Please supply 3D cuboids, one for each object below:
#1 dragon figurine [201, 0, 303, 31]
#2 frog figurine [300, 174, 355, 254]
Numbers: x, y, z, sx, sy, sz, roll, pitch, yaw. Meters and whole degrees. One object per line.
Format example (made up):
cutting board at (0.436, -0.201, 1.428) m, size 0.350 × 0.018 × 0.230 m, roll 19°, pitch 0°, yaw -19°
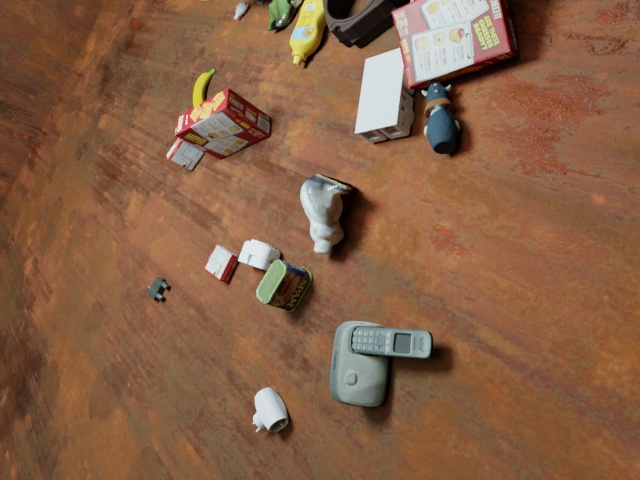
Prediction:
dragon figurine at (-0.162, -0.734, 1.521) m, size 0.406 × 0.122 × 0.245 m, roll -26°, pitch 78°, yaw 24°
frog figurine at (0.003, -0.055, 1.100) m, size 0.139 × 0.122 × 0.158 m, roll -122°, pitch 53°, yaw -76°
